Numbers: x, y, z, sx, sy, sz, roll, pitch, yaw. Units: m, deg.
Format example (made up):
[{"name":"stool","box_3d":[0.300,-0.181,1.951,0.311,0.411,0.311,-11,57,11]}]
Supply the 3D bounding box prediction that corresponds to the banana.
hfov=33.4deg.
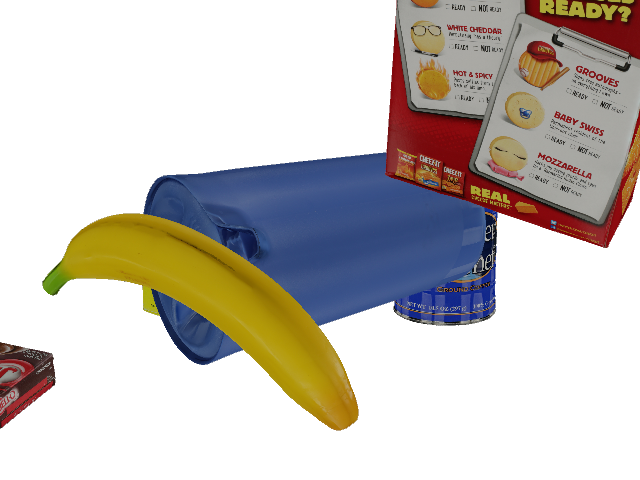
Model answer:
[{"name":"banana","box_3d":[-0.061,0.031,0.567,0.198,0.070,0.037,24,37,19]}]

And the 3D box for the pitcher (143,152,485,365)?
[{"name":"pitcher","box_3d":[-0.005,0.002,0.801,0.242,0.145,0.149,-12,37,-31]}]

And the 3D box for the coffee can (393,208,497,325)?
[{"name":"coffee can","box_3d":[0.123,0.002,1.055,0.103,0.140,0.103,-1,14,0]}]

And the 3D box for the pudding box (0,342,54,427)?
[{"name":"pudding box","box_3d":[-0.312,0.127,0.966,0.114,0.039,0.089,7,22,20]}]

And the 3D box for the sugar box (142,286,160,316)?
[{"name":"sugar box","box_3d":[-0.100,0.031,1.127,0.093,0.048,0.176,15,31,22]}]

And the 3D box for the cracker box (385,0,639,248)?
[{"name":"cracker box","box_3d":[0.133,-0.116,0.676,0.164,0.214,0.072,20,45,21]}]
